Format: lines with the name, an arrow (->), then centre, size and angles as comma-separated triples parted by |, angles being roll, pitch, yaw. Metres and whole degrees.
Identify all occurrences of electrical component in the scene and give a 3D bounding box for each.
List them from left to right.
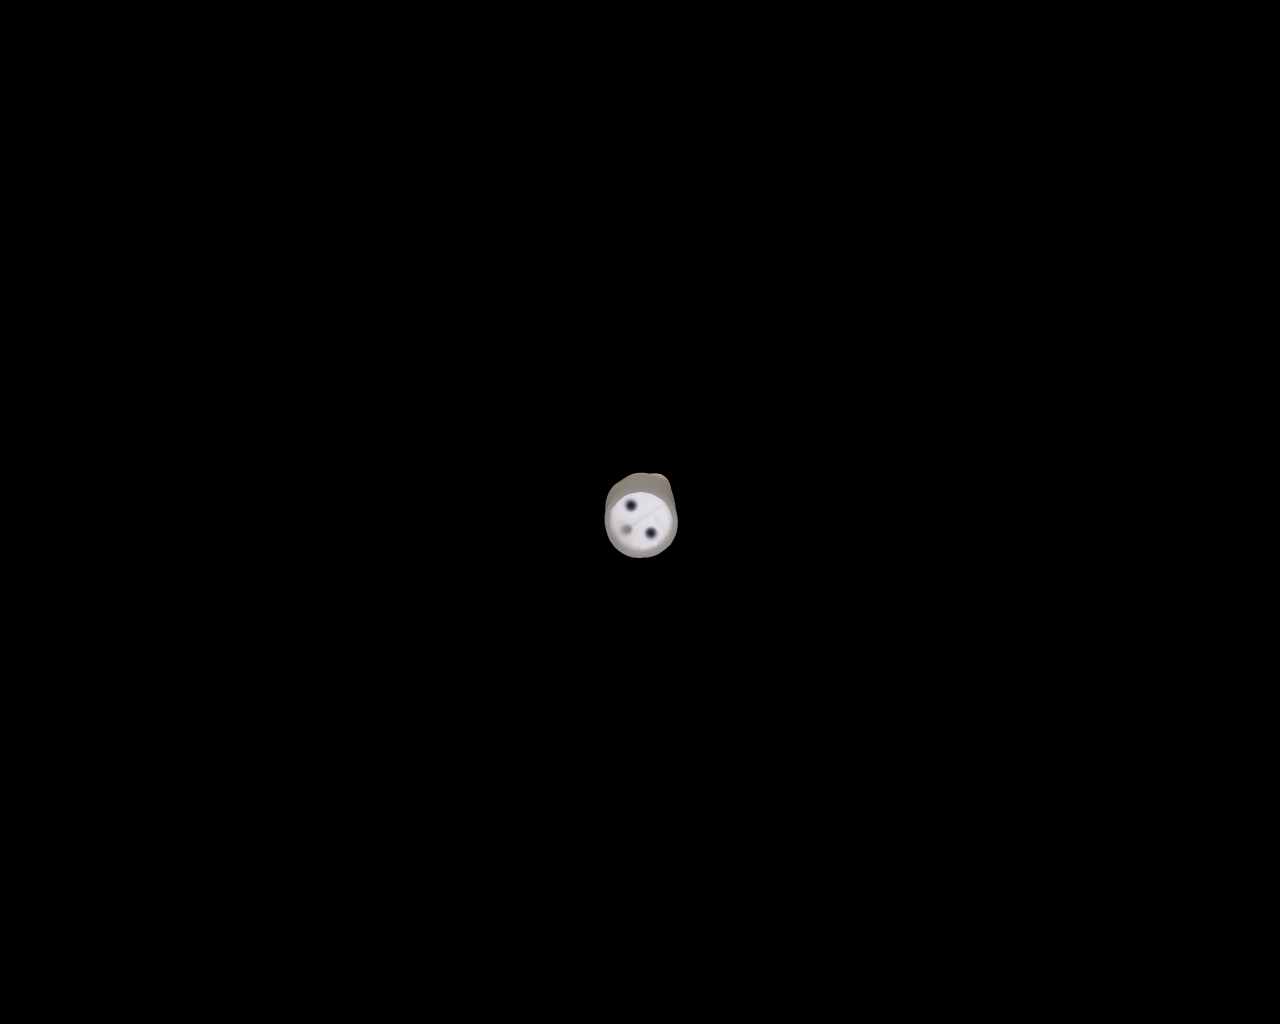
electrical component -> 0.001, -0.003, 0.650 | 0.043, 0.043, 0.081 | 0, 14, 0
